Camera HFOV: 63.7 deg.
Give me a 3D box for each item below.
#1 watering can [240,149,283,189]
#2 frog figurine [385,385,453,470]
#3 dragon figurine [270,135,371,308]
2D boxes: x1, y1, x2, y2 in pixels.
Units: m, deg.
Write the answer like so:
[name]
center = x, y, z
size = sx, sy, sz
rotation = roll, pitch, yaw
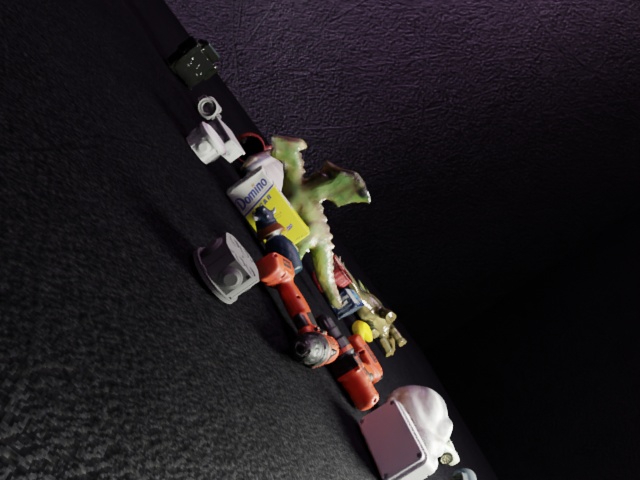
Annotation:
[watering can]
center = -0.129, -0.137, 1.389
size = 0.224, 0.103, 0.351
rotation = 54, 15, -4
[frog figurine]
center = 0.191, 0.366, 1.019
size = 0.137, 0.121, 0.161
rotation = 22, 13, 4
[dragon figurine]
center = 0.004, -0.059, 1.169
size = 0.408, 0.240, 0.124
rotation = 51, 18, -8
